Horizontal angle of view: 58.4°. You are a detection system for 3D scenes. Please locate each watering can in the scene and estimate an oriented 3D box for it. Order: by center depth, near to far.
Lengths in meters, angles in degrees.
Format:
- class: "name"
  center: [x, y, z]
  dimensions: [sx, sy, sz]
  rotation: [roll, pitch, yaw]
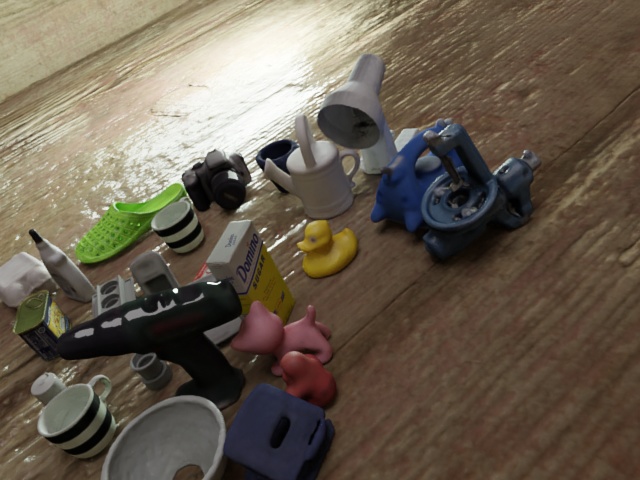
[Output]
- class: "watering can"
  center: [-0.018, -0.138, 1.056]
  dimensions: [0.173, 0.194, 0.100]
  rotation: [-27, 37, -6]

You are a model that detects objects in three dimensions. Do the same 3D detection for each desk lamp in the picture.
- class: "desk lamp"
  center: [0.095, -0.230, 1.096]
  dimensions: [0.117, 0.214, 0.203]
  rotation: [3, 44, 30]

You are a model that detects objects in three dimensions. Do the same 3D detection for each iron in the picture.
- class: "iron"
  center: [0.188, -0.132, 0.989]
  dimensions: [0.118, 0.142, 0.259]
  rotation: [18, 52, 41]

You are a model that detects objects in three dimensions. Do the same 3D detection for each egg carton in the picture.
- class: "egg carton"
  center: [-0.615, 0.086, 1.185]
  dimensions: [0.149, 0.069, 0.107]
  rotation: [18, 52, 40]

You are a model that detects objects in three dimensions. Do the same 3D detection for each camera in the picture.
- class: "camera"
  center: [-0.218, -0.123, 1.216]
  dimensions: [0.143, 0.101, 0.136]
  rotation: [-24, 37, -3]

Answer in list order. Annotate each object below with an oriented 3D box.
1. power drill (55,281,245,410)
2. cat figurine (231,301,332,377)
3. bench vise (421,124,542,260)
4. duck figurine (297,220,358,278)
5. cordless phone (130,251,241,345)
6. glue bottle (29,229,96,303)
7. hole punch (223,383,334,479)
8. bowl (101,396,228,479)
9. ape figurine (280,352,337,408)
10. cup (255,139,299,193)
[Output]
- class: "power drill"
  center: [-0.199, 0.154, 0.776]
  dimensions: [0.229, 0.209, 0.075]
  rotation: [-27, 37, -6]
- class: "cat figurine"
  center: [-0.057, 0.131, 0.810]
  dimensions: [0.127, 0.118, 0.067]
  rotation: [-20, 37, 3]
- class: "bench vise"
  center: [0.228, -0.098, 0.862]
  dimensions: [0.208, 0.220, 0.121]
  rotation: [-40, 40, -22]
- class: "duck figurine"
  center: [0.009, 0.003, 0.959]
  dimensions: [0.104, 0.086, 0.077]
  rotation: [-30, 38, -10]
- class: "cordless phone"
  center: [-0.195, 0.080, 0.886]
  dimensions: [0.148, 0.185, 0.094]
  rotation: [-29, 38, -9]
- class: "glue bottle"
  center: [-0.496, 0.046, 1.088]
  dimensions: [0.077, 0.173, 0.037]
  rotation: [9, 47, 35]
- class: "hole punch"
  center: [-0.047, 0.239, 0.694]
  dimensions: [0.100, 0.091, 0.109]
  rotation: [2, 43, 29]
- class: "bowl"
  center: [-0.181, 0.285, 0.718]
  dimensions: [0.167, 0.075, 0.167]
  rotation: [-14, 38, 11]
- class: "ape figurine"
  center: [-0.023, 0.179, 0.754]
  dimensions: [0.075, 0.092, 0.078]
  rotation: [12, 49, 37]
- class: "cup"
  center: [-0.062, -0.148, 1.173]
  dimensions: [0.117, 0.095, 0.091]
  rotation: [-9, 39, 17]
